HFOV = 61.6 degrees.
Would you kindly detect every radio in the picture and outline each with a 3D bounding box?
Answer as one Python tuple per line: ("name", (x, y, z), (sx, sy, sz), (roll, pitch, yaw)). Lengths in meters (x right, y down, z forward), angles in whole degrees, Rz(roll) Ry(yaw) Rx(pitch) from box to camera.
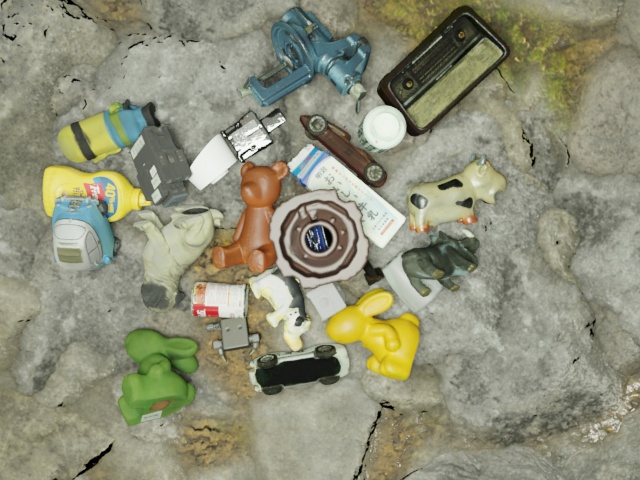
("radio", (0.226, -0.317, 1.013), (0.229, 0.073, 0.131), (-43, 96, 1))

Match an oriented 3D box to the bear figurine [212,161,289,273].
("bear figurine", (-0.122, -0.048, 0.999), (0.120, 0.132, 0.195), (7, 103, 24))

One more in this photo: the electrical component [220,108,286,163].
("electrical component", (-0.120, -0.206, 1.022), (0.119, 0.048, 0.074), (-30, 97, 2))

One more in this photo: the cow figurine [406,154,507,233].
("cow figurine", (0.262, -0.091, 1.035), (0.195, 0.085, 0.127), (-12, 101, 0))

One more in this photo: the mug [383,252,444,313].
("mug", (0.184, 0.068, 1.050), (0.107, 0.081, 0.109), (44, 69, 0))

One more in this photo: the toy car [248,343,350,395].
("toy car", (-0.042, 0.254, 1.067), (0.202, 0.056, 0.073), (-10, 102, 0))

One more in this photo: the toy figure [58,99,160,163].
("toy figure", (-0.390, -0.201, 0.989), (0.180, 0.089, 0.082), (-18, 89, 1))

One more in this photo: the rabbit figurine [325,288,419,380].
("rabbit figurine", (0.101, 0.173, 1.032), (0.173, 0.122, 0.162), (19, 91, -4))

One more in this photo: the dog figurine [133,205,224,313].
("dog figurine", (-0.262, 0.038, 1.024), (0.172, 0.121, 0.190), (-5, 110, 1))

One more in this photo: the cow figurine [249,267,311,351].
("cow figurine", (-0.061, 0.129, 1.050), (0.098, 0.068, 0.167), (-31, 97, -5))

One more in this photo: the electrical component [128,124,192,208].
("electrical component", (-0.290, -0.128, 0.978), (0.058, 0.115, 0.134), (-21, 88, -36))

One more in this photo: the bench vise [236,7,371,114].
("bench vise", (-0.034, -0.305, 0.970), (0.240, 0.129, 0.223), (-36, 88, -16))

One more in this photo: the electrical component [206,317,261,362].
("electrical component", (-0.168, 0.193, 1.062), (0.102, 0.045, 0.078), (-16, 68, -4))

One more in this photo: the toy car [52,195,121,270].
("toy car", (-0.434, 0.001, 0.976), (0.109, 0.103, 0.161), (4, 131, -5))

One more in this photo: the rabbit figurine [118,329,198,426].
("rabbit figurine", (-0.308, 0.234, 1.013), (0.159, 0.121, 0.170), (-11, 53, -24))

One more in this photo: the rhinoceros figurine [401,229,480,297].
("rhinoceros figurine", (0.232, 0.037, 1.012), (0.190, 0.112, 0.073), (-14, 141, -34))

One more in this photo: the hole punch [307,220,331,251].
("hole punch", (-0.016, 0.009, 1.018), (0.092, 0.116, 0.142), (-13, 95, 7))

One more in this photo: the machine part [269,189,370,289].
("machine part", (-0.002, -0.003, 0.931), (0.179, 0.056, 0.179), (0, 93, 0))

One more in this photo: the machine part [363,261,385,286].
("machine part", (0.073, 0.023, 1.039), (0.039, 0.084, 0.138), (-34, 105, 1))

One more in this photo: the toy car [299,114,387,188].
("toy car", (0.046, -0.172, 1.013), (0.202, 0.089, 0.053), (41, 93, -4))
